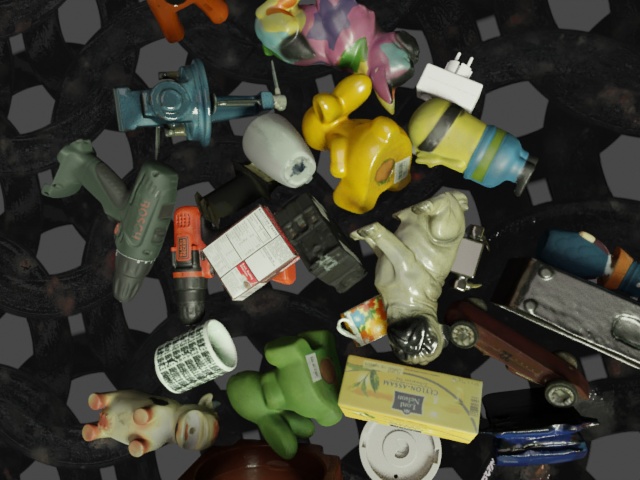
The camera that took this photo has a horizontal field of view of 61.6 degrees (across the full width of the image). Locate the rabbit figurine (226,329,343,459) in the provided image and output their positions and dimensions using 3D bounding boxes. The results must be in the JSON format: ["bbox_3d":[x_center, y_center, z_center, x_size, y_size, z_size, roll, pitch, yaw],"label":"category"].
[{"bbox_3d":[-0.052,0.218,0.771,0.170,0.121,0.159,-23,87,28],"label":"rabbit figurine"}]

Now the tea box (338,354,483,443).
[{"bbox_3d":[0.115,0.205,0.689,0.170,0.098,0.068,7,64,14],"label":"tea box"}]

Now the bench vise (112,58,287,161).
[{"bbox_3d":[-0.173,-0.194,0.789,0.241,0.224,0.128,-8,90,-19],"label":"bench vise"}]

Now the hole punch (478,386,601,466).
[{"bbox_3d":[0.274,0.254,0.691,0.142,0.116,0.092,-7,94,11],"label":"hole punch"}]

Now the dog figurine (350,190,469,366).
[{"bbox_3d":[0.143,0.047,0.692,0.172,0.121,0.190,-25,90,6],"label":"dog figurine"}]

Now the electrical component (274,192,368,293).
[{"bbox_3d":[-0.002,-0.002,0.747,0.058,0.114,0.134,-36,56,6],"label":"electrical component"}]

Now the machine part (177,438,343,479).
[{"bbox_3d":[-0.078,0.343,0.707,0.201,0.201,0.087,0,91,11],"label":"machine part"}]

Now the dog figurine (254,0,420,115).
[{"bbox_3d":[0.030,-0.267,0.770,0.191,0.108,0.219,-30,84,7],"label":"dog figurine"}]

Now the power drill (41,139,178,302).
[{"bbox_3d":[-0.331,-0.043,0.837,0.207,0.086,0.232,37,108,16],"label":"power drill"}]

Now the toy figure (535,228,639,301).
[{"bbox_3d":[0.368,0.030,0.708,0.155,0.064,0.058,22,54,7],"label":"toy figure"}]

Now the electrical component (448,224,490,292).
[{"bbox_3d":[0.196,0.026,0.749,0.078,0.045,0.102,11,89,12],"label":"electrical component"}]

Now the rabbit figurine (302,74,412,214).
[{"bbox_3d":[0.032,-0.140,0.743,0.122,0.162,0.173,-35,51,-18],"label":"rabbit figurine"}]

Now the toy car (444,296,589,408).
[{"bbox_3d":[0.255,0.148,0.709,0.202,0.089,0.053,32,116,10],"label":"toy car"}]

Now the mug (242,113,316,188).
[{"bbox_3d":[-0.048,-0.113,0.764,0.081,0.109,0.107,-40,44,1],"label":"mug"}]

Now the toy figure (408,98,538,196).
[{"bbox_3d":[0.207,-0.129,0.735,0.180,0.082,0.089,25,111,14],"label":"toy figure"}]

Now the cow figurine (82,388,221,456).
[{"bbox_3d":[-0.235,0.269,0.795,0.195,0.127,0.085,3,87,26],"label":"cow figurine"}]

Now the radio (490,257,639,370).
[{"bbox_3d":[0.341,0.097,0.672,0.230,0.131,0.073,23,90,11],"label":"radio"}]

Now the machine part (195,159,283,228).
[{"bbox_3d":[-0.121,-0.074,0.786,0.084,0.039,0.139,36,52,17],"label":"machine part"}]

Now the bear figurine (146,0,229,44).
[{"bbox_3d":[-0.233,-0.433,0.840,0.120,0.131,0.196,-22,65,8],"label":"bear figurine"}]
